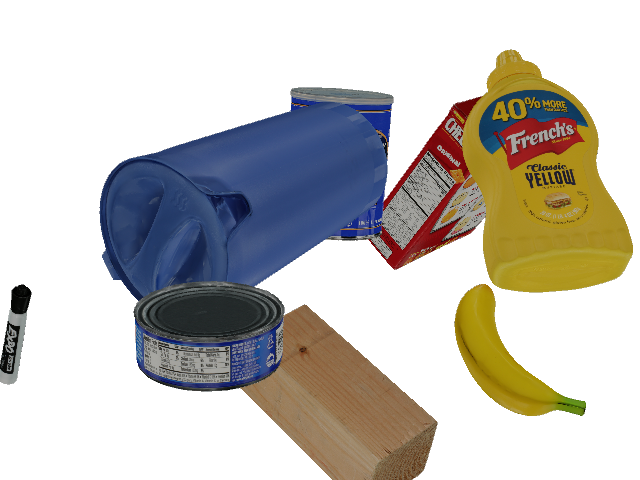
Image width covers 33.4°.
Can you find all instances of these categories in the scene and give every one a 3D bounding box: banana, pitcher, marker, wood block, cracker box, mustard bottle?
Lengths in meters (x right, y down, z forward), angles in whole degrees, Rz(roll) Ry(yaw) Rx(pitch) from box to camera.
[{"bbox_3d":[0.155,0.097,0.939,0.069,0.037,0.198,6,28,-22],"label":"banana"},{"bbox_3d":[-0.059,-0.033,0.885,0.149,0.145,0.242,28,35,27],"label":"pitcher"},{"bbox_3d":[-0.302,0.093,1.056,0.020,0.121,0.020,13,33,-9],"label":"marker"},{"bbox_3d":[0.015,0.174,1.138,0.090,0.090,0.206,-27,52,-33],"label":"wood block"},{"bbox_3d":[0.163,-0.076,1.227,0.163,0.072,0.214,-22,-25,-45],"label":"cracker box"},{"bbox_3d":[0.153,-0.058,0.762,0.096,0.191,0.058,-5,-31,-3],"label":"mustard bottle"}]

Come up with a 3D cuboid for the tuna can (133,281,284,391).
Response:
[{"bbox_3d":[-0.063,0.054,0.613,0.086,0.034,0.086,1,19,-1],"label":"tuna can"}]

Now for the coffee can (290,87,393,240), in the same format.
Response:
[{"bbox_3d":[0.017,-0.079,1.074,0.103,0.140,0.103,4,12,-1],"label":"coffee can"}]
